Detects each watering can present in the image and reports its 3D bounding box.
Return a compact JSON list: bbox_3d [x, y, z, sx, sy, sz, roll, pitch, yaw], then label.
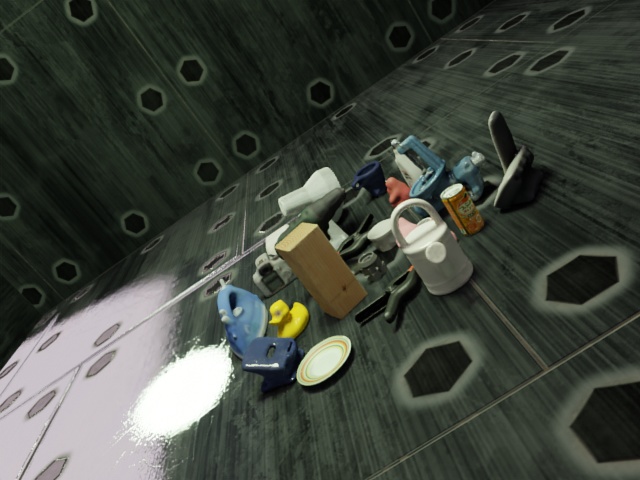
[{"bbox_3d":[0.213,0.006,1.111,0.101,0.194,0.172,-41,20,-14],"label":"watering can"}]

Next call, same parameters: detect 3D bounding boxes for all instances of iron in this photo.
[{"bbox_3d":[-0.217,0.196,1.469,0.118,0.142,0.258,-34,20,5],"label":"iron"}]

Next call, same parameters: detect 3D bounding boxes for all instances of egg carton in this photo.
[{"bbox_3d":[-0.119,0.013,1.832,0.107,0.069,0.150,-34,20,5],"label":"egg carton"}]

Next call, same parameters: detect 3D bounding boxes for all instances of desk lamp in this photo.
[{"bbox_3d":[-0.006,-0.070,1.616,0.203,0.214,0.117,-39,20,-9],"label":"desk lamp"}]

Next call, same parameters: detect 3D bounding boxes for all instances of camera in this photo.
[{"bbox_3d":[-0.132,0.073,1.668,0.143,0.101,0.136,-35,20,3],"label":"camera"}]

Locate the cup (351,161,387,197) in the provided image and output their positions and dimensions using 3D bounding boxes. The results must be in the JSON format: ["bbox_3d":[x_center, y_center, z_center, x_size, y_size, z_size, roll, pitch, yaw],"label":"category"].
[{"bbox_3d":[0.156,-0.173,1.759,0.118,0.095,0.091,-44,21,-20],"label":"cup"}]

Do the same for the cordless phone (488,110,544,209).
[{"bbox_3d":[0.395,-0.174,1.234,0.094,0.185,0.148,-19,26,40],"label":"cordless phone"}]

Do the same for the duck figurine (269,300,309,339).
[{"bbox_3d":[-0.080,0.180,1.362,0.077,0.086,0.105,-14,29,46],"label":"duck figurine"}]

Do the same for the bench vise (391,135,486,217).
[{"bbox_3d":[0.283,-0.179,1.379,0.207,0.220,0.121,-30,21,16],"label":"bench vise"}]

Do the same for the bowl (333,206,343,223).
[{"bbox_3d":[0.011,-0.075,1.807,0.167,0.075,0.167,-31,20,13],"label":"bowl"}]

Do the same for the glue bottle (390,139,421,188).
[{"bbox_3d":[0.240,-0.206,1.581,0.037,0.173,0.078,-40,20,-11],"label":"glue bottle"}]

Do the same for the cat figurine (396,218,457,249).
[{"bbox_3d":[0.219,-0.009,1.250,0.128,0.118,0.067,-41,21,-14],"label":"cat figurine"}]

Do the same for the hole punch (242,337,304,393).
[{"bbox_3d":[-0.099,0.252,1.222,0.101,0.091,0.109,-27,22,25],"label":"hole punch"}]

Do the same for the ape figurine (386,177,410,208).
[{"bbox_3d":[0.215,-0.134,1.581,0.078,0.092,0.076,-44,21,-21],"label":"ape figurine"}]

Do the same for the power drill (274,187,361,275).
[{"bbox_3d":[0.013,0.005,1.423,0.229,0.209,0.075,-32,20,11],"label":"power drill"}]
